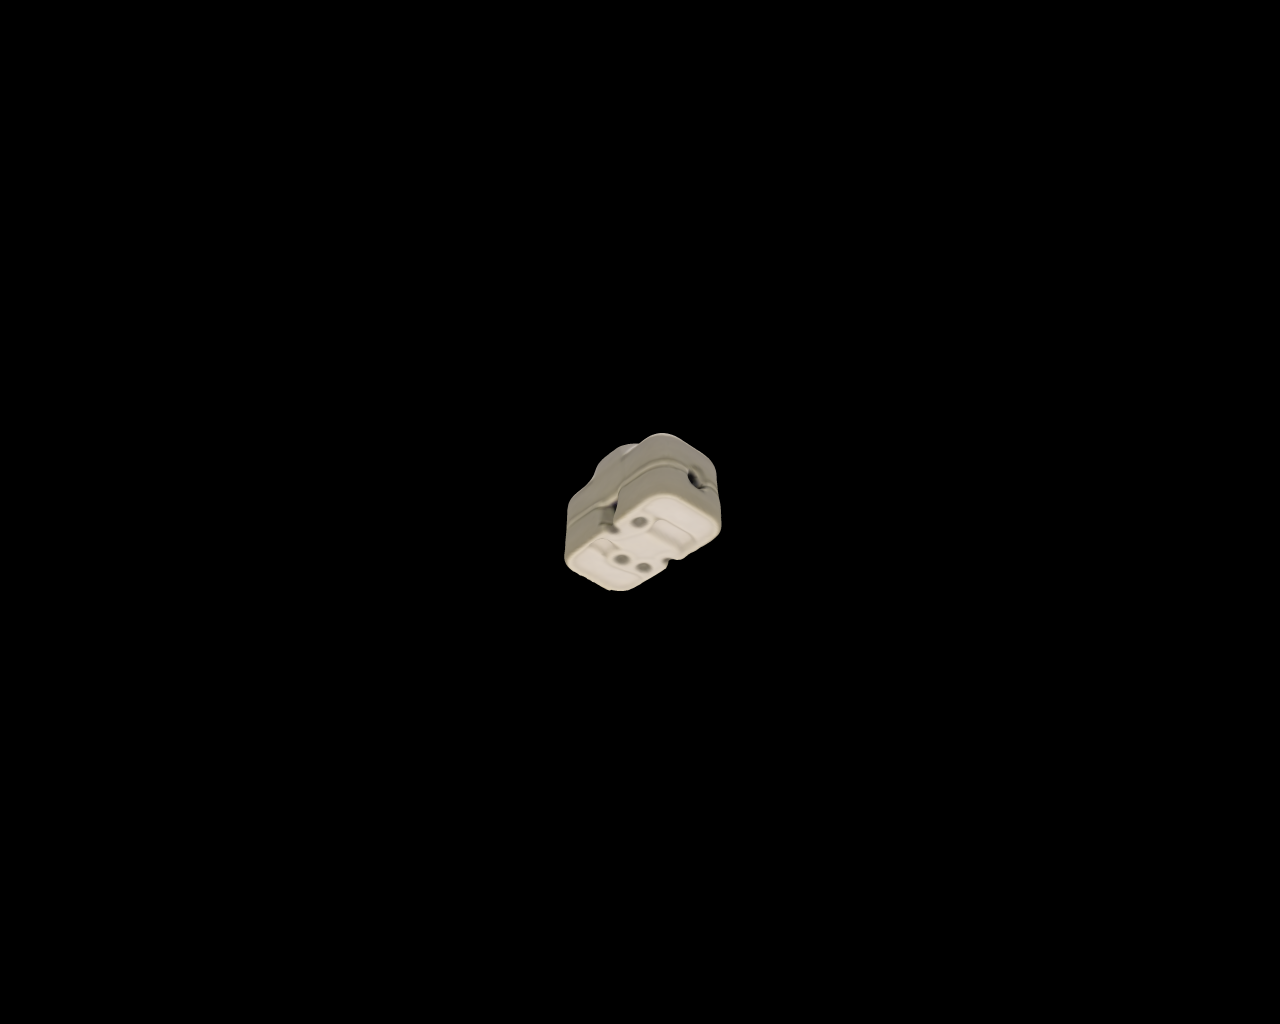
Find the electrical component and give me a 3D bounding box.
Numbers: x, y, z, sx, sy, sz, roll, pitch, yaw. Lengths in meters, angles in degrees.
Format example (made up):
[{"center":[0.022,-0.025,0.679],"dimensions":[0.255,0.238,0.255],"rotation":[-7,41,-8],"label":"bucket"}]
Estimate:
[{"center":[0.001,-0.003,0.650],"dimensions":[0.053,0.059,0.095],"rotation":[30,-49,-31],"label":"electrical component"}]
